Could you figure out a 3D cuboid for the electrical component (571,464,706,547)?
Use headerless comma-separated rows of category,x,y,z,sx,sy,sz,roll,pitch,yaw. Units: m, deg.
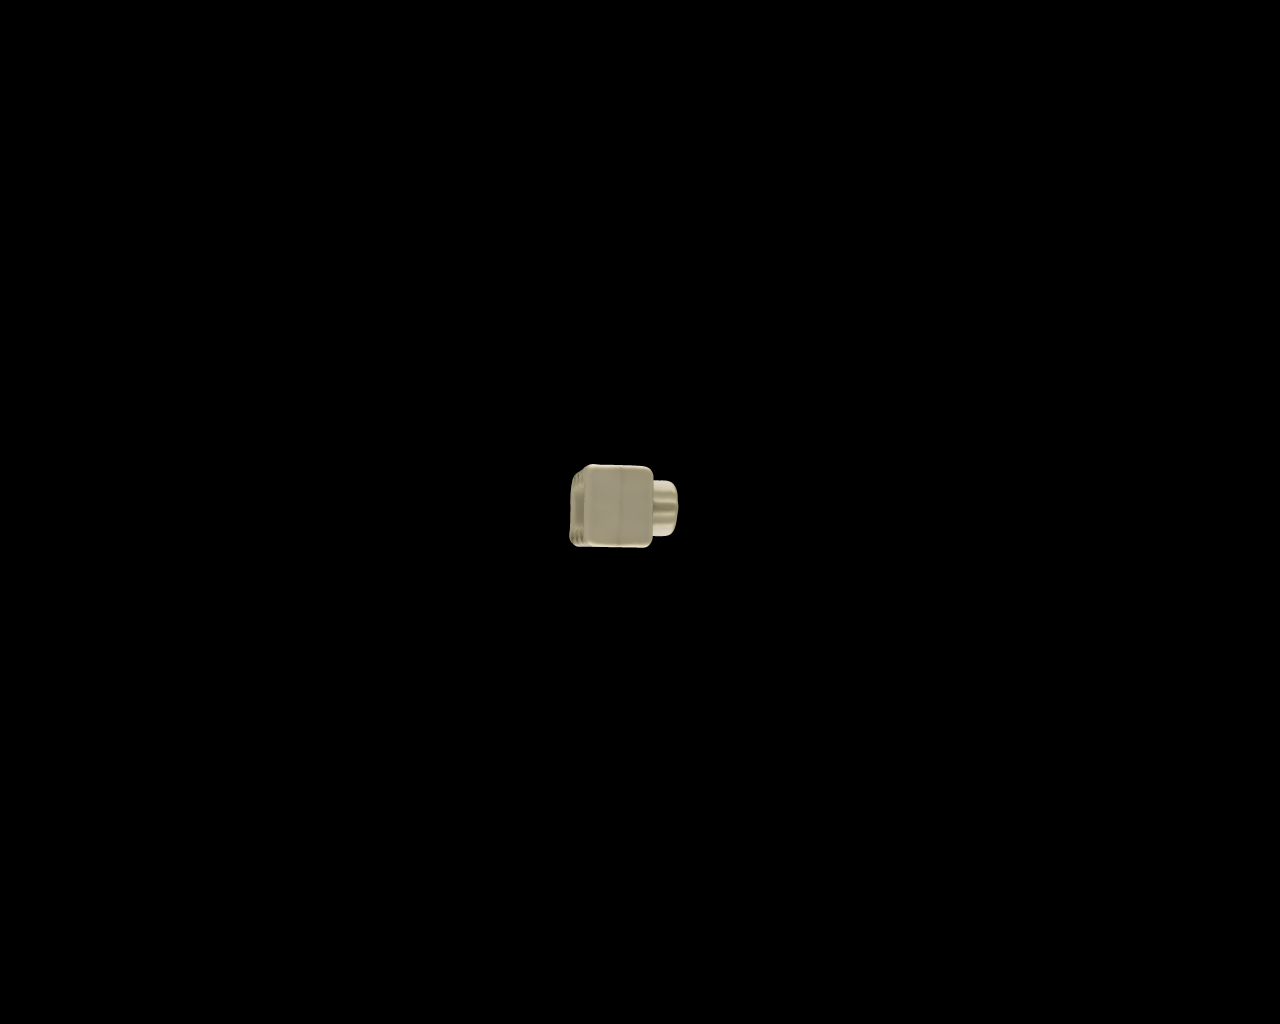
electrical component,0.001,-0.003,0.650,0.077,0.047,0.065,0,-2,-11
